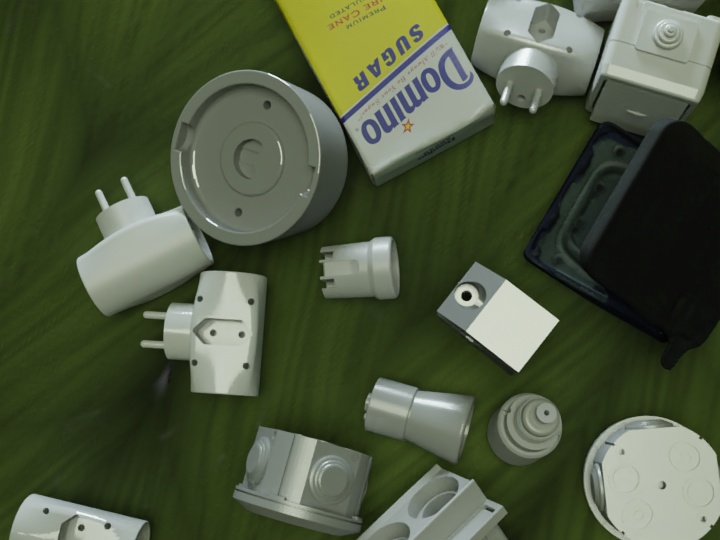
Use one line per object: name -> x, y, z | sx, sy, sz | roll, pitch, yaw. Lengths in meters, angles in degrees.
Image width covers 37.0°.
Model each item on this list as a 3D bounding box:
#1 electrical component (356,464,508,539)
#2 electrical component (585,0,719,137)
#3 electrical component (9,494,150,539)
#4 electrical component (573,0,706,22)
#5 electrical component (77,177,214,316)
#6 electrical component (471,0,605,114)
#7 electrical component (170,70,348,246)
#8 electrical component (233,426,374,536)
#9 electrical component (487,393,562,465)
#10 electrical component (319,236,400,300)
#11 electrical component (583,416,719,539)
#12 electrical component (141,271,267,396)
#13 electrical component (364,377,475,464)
electrical component -> 0.029, 0.183, 0.637 | 0.121, 0.079, 0.063 | -40, 109, -19
electrical component -> 0.180, -0.123, 0.664 | 0.062, 0.096, 0.061 | 18, 84, 7
electrical component -> -0.180, 0.189, 0.677 | 0.077, 0.043, 0.079 | 12, 84, 6
electrical component -> 0.187, -0.198, 0.695 | 0.096, 0.061, 0.061 | -4, 82, -4
electrical component -> -0.147, -0.022, 0.702 | 0.077, 0.043, 0.079 | -27, 81, 0
electrical component -> 0.110, -0.131, 0.689 | 0.077, 0.043, 0.079 | 17, 56, 6
electrical component -> -0.059, -0.070, 0.688 | 0.108, 0.060, 0.108 | 1, 93, 25
electrical component -> -0.033, 0.129, 0.657 | 0.080, 0.080, 0.051 | 14, 79, 6
electrical component -> 0.103, 0.095, 0.655 | 0.040, 0.078, 0.040 | 2, 71, -5
electrical component -> 0.000, 0.000, 0.691 | 0.046, 0.040, 0.040 | -5, 82, 10
electrical component -> 0.179, 0.129, 0.654 | 0.080, 0.051, 0.080 | -1, 83, 4
electrical component -> -0.102, 0.040, 0.691 | 0.079, 0.043, 0.077 | 3, 83, 5
electrical component -> 0.036, 0.092, 0.676 | 0.065, 0.044, 0.044 | 15, 84, 11
